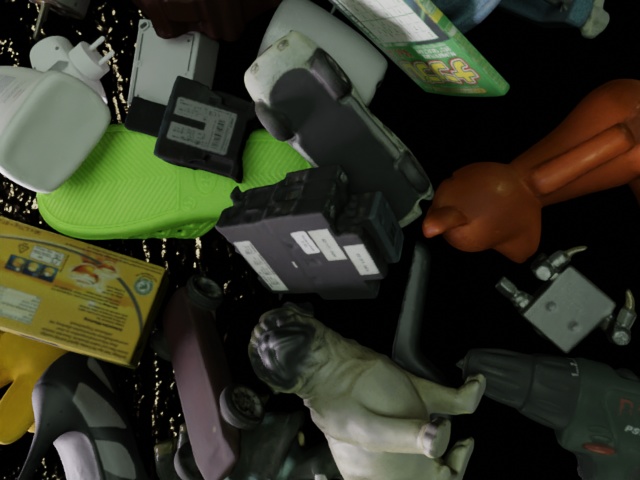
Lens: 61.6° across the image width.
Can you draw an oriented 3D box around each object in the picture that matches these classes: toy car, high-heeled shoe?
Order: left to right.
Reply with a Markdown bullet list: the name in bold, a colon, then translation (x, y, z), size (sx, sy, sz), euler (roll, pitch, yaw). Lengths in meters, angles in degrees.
- **high-heeled shoe**: translation (-0.194, 0.225, 0.544), size (0.086, 0.145, 0.248), euler (-23, 122, 24)
- **toy car**: translation (-0.101, 0.118, 0.479), size (0.089, 0.053, 0.202), euler (-52, 42, 16)
- **toy car**: translation (0.022, -0.083, 0.460), size (0.073, 0.056, 0.201), euler (-37, 119, 17)

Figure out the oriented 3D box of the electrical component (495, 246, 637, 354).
- **electrical component**: translation (0.214, 0.052, 0.460), size (0.078, 0.045, 0.102), euler (-43, 83, 8)

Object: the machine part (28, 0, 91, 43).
- **machine part**: translation (-0.250, -0.317, 0.536), size (0.079, 0.079, 0.243), euler (21, 94, 11)

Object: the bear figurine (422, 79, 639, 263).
- **bear figurine**: translation (0.187, -0.032, 0.428), size (0.196, 0.120, 0.132), euler (-37, 87, 12)

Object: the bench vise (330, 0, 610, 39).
- **bench vise**: translation (0.120, -0.220, 0.429), size (0.240, 0.224, 0.128), euler (17, 101, -19)

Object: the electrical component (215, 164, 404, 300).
- **electrical component**: translation (-0.001, -0.001, 0.455), size (0.134, 0.114, 0.058), euler (-5, 50, 28)

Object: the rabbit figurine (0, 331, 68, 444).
- **rabbit figurine**: translation (-0.328, 0.125, 0.548), size (0.173, 0.122, 0.162), euler (-24, 80, -7)

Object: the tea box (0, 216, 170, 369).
- **tea box**: translation (-0.241, 0.051, 0.509), size (0.170, 0.068, 0.098), euler (20, 70, -7)

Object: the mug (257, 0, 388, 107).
- **mug**: translation (0.000, -0.150, 0.485), size (0.107, 0.081, 0.109), euler (24, 90, 0)

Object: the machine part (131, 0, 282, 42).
- **machine part**: translation (-0.103, -0.260, 0.484), size (0.179, 0.056, 0.179), euler (-1, 66, 2)

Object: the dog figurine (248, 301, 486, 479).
- **dog figurine**: translation (0.022, 0.155, 0.454), size (0.191, 0.121, 0.172), euler (16, 101, 31)

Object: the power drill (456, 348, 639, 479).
- **power drill**: translation (0.224, 0.203, 0.450), size (0.232, 0.086, 0.207), euler (5, 85, 9)

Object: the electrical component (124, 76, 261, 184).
- **electrical component**: translation (-0.115, -0.101, 0.471), size (0.119, 0.048, 0.074), euler (20, 88, -1)

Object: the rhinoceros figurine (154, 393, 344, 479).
- **rhinoceros figurine**: translation (-0.065, 0.211, 0.509), size (0.190, 0.073, 0.112), euler (-15, 87, 12)
